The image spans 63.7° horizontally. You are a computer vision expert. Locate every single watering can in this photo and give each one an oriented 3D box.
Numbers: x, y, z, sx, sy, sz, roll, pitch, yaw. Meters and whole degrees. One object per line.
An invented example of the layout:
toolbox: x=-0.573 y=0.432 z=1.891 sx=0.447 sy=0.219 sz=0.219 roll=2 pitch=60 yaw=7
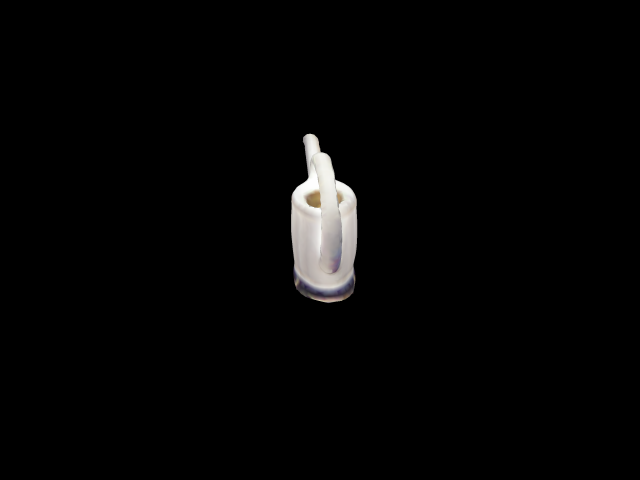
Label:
watering can: x=0.003 y=-0.043 z=0.850 sx=0.104 sy=0.220 sz=0.354 roll=-2 pitch=25 yaw=-4
